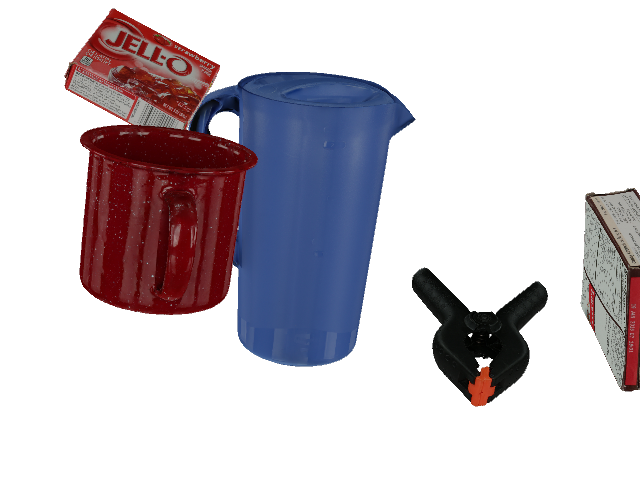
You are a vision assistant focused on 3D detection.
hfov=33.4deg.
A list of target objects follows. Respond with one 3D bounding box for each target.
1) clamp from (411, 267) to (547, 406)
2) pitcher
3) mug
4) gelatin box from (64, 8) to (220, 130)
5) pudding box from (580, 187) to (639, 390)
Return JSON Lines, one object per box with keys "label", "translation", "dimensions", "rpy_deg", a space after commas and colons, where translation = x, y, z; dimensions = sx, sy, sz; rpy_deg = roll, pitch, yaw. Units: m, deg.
{"label": "clamp", "translation": [0.145, 0.077, 0.902], "dimensions": [0.120, 0.039, 0.171], "rpy_deg": [-3, 33, 0]}
{"label": "pitcher", "translation": [-0.022, -0.020, 0.921], "dimensions": [0.149, 0.243, 0.144], "rpy_deg": [20, 24, 35]}
{"label": "mug", "translation": [-0.081, -0.007, 0.560], "dimensions": [0.093, 0.081, 0.117], "rpy_deg": [3, 18, -20]}
{"label": "gelatin box", "translation": [-0.124, -0.116, 0.750], "dimensions": [0.089, 0.073, 0.030], "rpy_deg": [28, -46, -7]}
{"label": "pudding box", "translation": [0.199, 0.029, 0.687], "dimensions": [0.039, 0.090, 0.113], "rpy_deg": [-4, 27, 0]}
